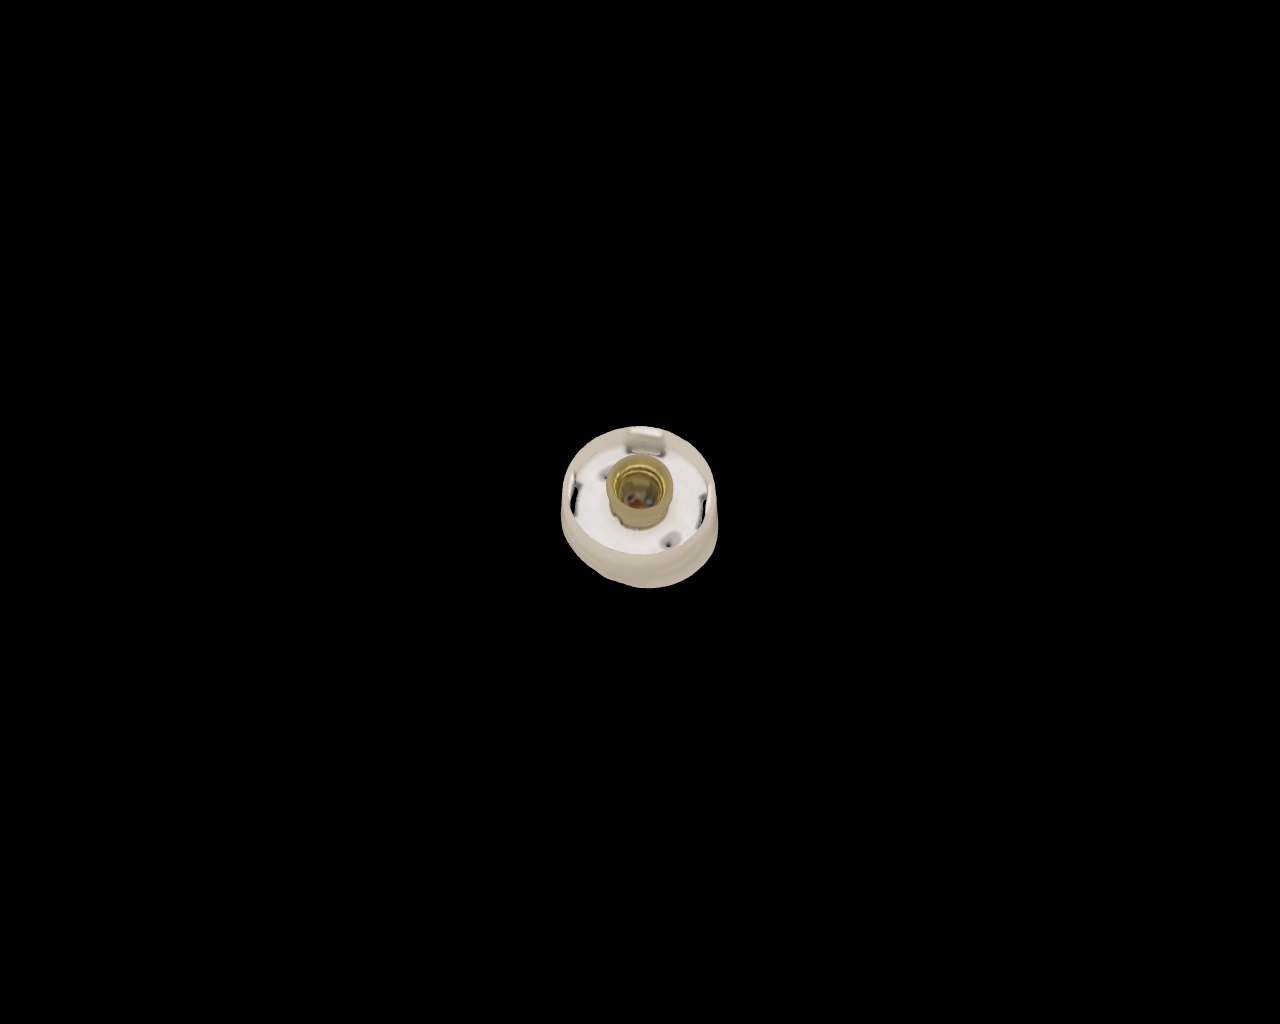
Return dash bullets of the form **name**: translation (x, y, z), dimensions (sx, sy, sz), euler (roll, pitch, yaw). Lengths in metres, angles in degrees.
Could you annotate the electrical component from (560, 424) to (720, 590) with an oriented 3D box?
- **electrical component**: translation (0.001, -0.003, 0.650), dimensions (0.099, 0.099, 0.064), euler (0, -30, 0)
